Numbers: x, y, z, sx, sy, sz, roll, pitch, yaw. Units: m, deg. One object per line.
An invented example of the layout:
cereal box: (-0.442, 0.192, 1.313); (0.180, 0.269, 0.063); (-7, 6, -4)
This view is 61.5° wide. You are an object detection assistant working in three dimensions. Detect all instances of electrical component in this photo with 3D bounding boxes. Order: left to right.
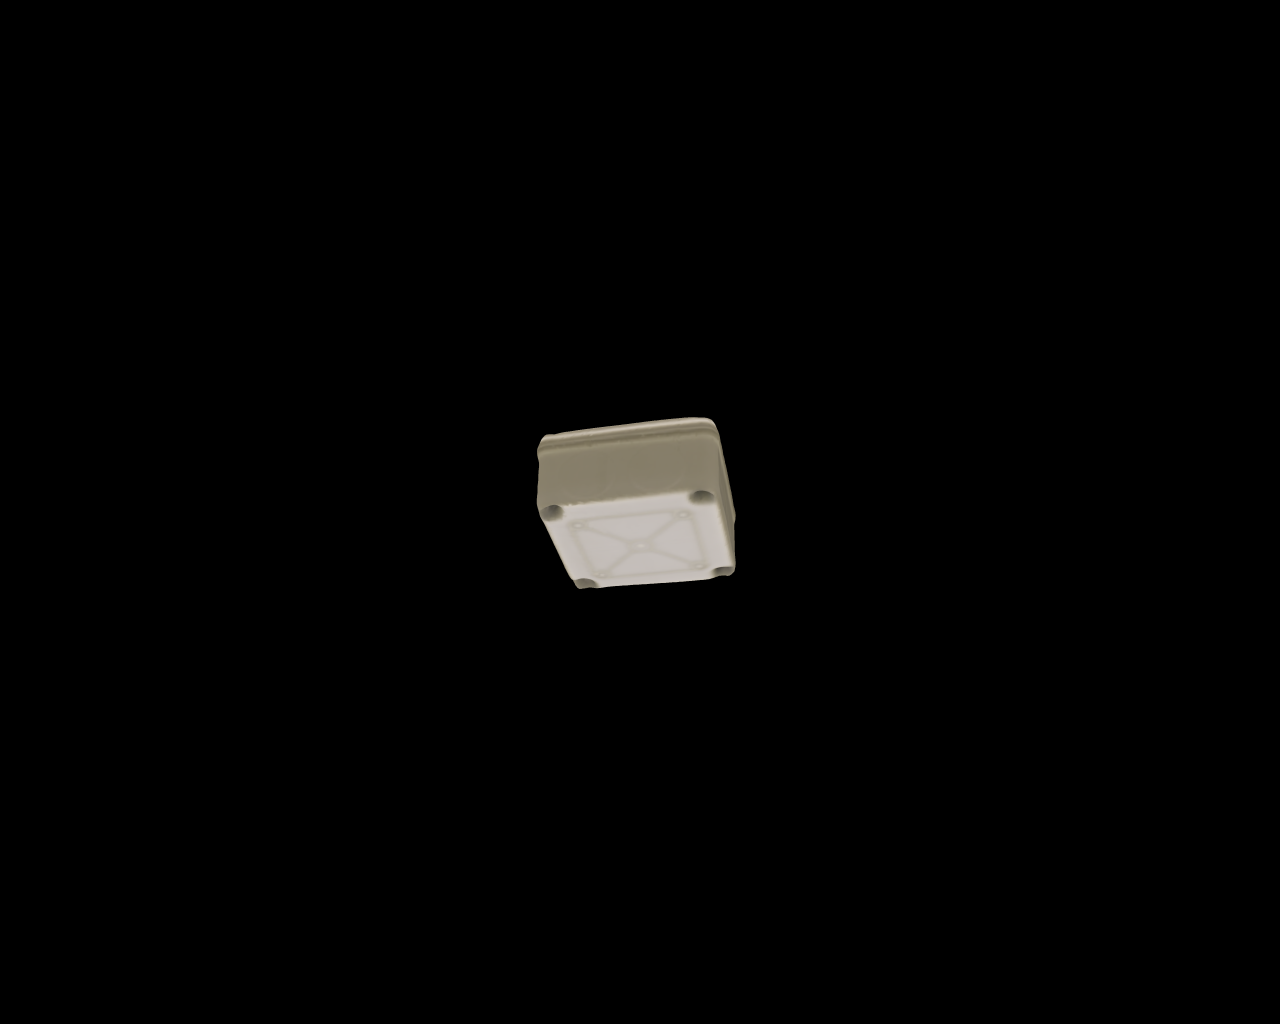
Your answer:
electrical component: (0.001, -0.003, 0.650); (0.109, 0.056, 0.108); (-6, -32, 9)
